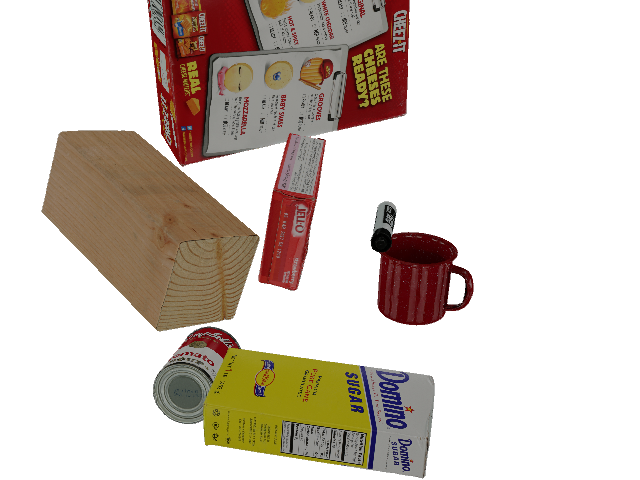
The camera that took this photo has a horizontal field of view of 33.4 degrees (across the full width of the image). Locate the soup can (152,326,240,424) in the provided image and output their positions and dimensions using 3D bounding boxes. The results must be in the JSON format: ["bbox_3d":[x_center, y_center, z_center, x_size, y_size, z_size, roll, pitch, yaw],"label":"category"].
[{"bbox_3d":[-0.126,0.138,1.099,0.068,0.068,0.102,0,16,11],"label":"soup can"}]

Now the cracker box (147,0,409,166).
[{"bbox_3d":[-0.034,-0.168,0.902,0.213,0.164,0.072,-15,38,-18],"label":"cracker box"}]

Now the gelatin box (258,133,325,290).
[{"bbox_3d":[-0.018,-0.021,0.727,0.030,0.073,0.089,11,31,-2],"label":"gelatin box"}]

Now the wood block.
[{"bbox_3d":[-0.160,-0.016,0.979,0.090,0.091,0.206,-6,34,-44],"label":"wood block"}]

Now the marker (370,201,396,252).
[{"bbox_3d":[0.059,-0.013,0.988,0.020,0.020,0.121,0,16,6],"label":"marker"}]

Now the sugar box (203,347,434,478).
[{"bbox_3d":[0.001,0.135,0.855,0.176,0.048,0.093,5,25,7],"label":"sugar box"}]

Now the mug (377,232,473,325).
[{"bbox_3d":[0.120,0.048,1.234,0.117,0.081,0.093,12,25,19],"label":"mug"}]
